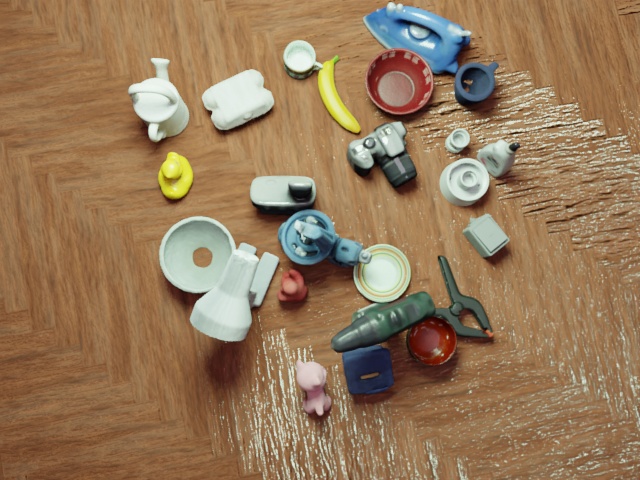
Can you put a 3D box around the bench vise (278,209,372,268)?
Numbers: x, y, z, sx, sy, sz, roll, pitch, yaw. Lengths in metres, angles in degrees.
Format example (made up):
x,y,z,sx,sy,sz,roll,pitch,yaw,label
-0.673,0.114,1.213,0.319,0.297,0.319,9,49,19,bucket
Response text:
x,y,z,sx,sy,sz,roll,pitch,yaw,label
0.012,-0.008,1.216,0.207,0.219,0.121,1,84,-2,bench vise

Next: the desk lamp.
x,y,z,sx,sy,sz,roll,pitch,yaw,label
-0.175,0.103,1.198,0.118,0.213,0.203,22,83,0,desk lamp

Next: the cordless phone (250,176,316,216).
x,y,z,sx,sy,sz,roll,pitch,yaw,label
-0.080,-0.111,1.240,0.147,0.185,0.094,-3,84,-3,cordless phone

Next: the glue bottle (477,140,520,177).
x,y,z,sx,sy,sz,roll,pitch,yaw,label
0.407,-0.191,1.278,0.037,0.173,0.078,-44,87,-6,glue bottle

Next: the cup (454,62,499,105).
x,y,z,sx,sy,sz,roll,pitch,yaw,label
0.358,-0.362,1.334,0.118,0.095,0.091,-41,87,-6,cup

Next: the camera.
x,y,z,sx,sy,sz,roll,pitch,yaw,label
0.151,-0.185,1.302,0.143,0.100,0.137,-28,86,-5,camera

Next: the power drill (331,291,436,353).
x,y,z,sx,sy,sz,roll,pitch,yaw,label
0.124,0.176,1.206,0.229,0.208,0.075,-24,85,-5,power drill

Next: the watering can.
x,y,z,sx,sy,sz,roll,pitch,yaw,label
-0.355,-0.307,1.245,0.101,0.194,0.173,-17,85,-4,watering can

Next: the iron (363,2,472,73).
x,y,z,sx,sy,sz,roll,pitch,yaw,label
0.224,-0.489,1.318,0.258,0.141,0.119,23,83,0,iron

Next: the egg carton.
x,y,z,sx,sy,sz,roll,pitch,yaw,label
-0.187,-0.321,1.317,0.150,0.069,0.107,-28,86,-5,egg carton

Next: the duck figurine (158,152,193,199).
x,y,z,sx,sy,sz,roll,pitch,yaw,label
-0.329,-0.147,1.283,0.077,0.086,0.104,5,83,-2,duck figurine

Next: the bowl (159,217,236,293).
x,y,z,sx,sy,sz,roll,pitch,yaw,label
-0.265,0.035,1.271,0.167,0.074,0.167,0,84,-3,bowl

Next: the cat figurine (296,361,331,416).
x,y,z,sx,sy,sz,roll,pitch,yaw,label
-0.013,0.315,1.230,0.067,0.117,0.128,-12,84,-4,cat figurine

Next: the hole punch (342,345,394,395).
x,y,z,sx,sy,sz,roll,pitch,yaw,label
0.108,0.287,1.253,0.108,0.091,0.101,-12,84,-4,hole punch

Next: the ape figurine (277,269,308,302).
x,y,z,sx,sy,sz,roll,pitch,yaw,label
-0.064,0.105,1.264,0.078,0.092,0.076,-44,87,-6,ape figurine
